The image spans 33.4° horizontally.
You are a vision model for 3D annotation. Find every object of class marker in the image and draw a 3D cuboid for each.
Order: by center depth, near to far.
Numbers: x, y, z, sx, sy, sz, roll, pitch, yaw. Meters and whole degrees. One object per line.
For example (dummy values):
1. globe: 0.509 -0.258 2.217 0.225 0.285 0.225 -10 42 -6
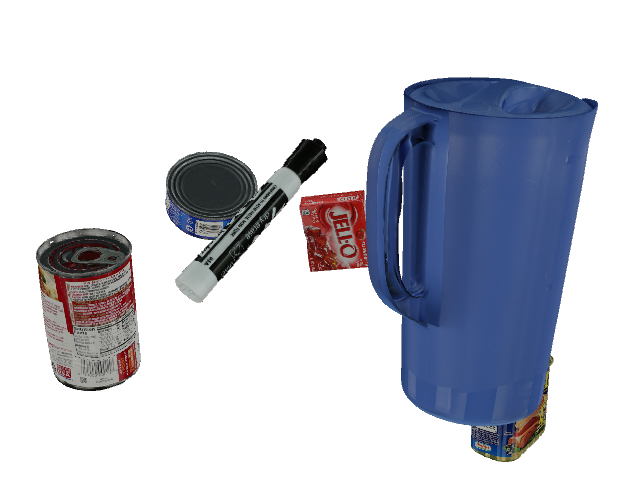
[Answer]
1. marker: -0.036 -0.014 0.604 0.020 0.121 0.020 34 -23 16

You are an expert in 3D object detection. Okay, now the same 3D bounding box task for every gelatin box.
1. gelatin box: 0.019 -0.010 1.216 0.073 0.089 0.030 -5 29 7

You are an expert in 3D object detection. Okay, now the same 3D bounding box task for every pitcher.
1. pitcher: 0.111 0.009 0.772 0.149 0.243 0.145 5 20 8

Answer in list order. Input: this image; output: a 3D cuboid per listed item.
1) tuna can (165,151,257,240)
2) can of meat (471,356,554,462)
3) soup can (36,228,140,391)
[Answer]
1. tuna can: -0.104 -0.042 1.010 0.086 0.086 0.034 0 -39 -11
2. can of meat: 0.193 0.166 1.085 0.058 0.084 0.101 12 22 33
3. soup can: -0.169 0.051 0.789 0.068 0.102 0.068 0 28 0
